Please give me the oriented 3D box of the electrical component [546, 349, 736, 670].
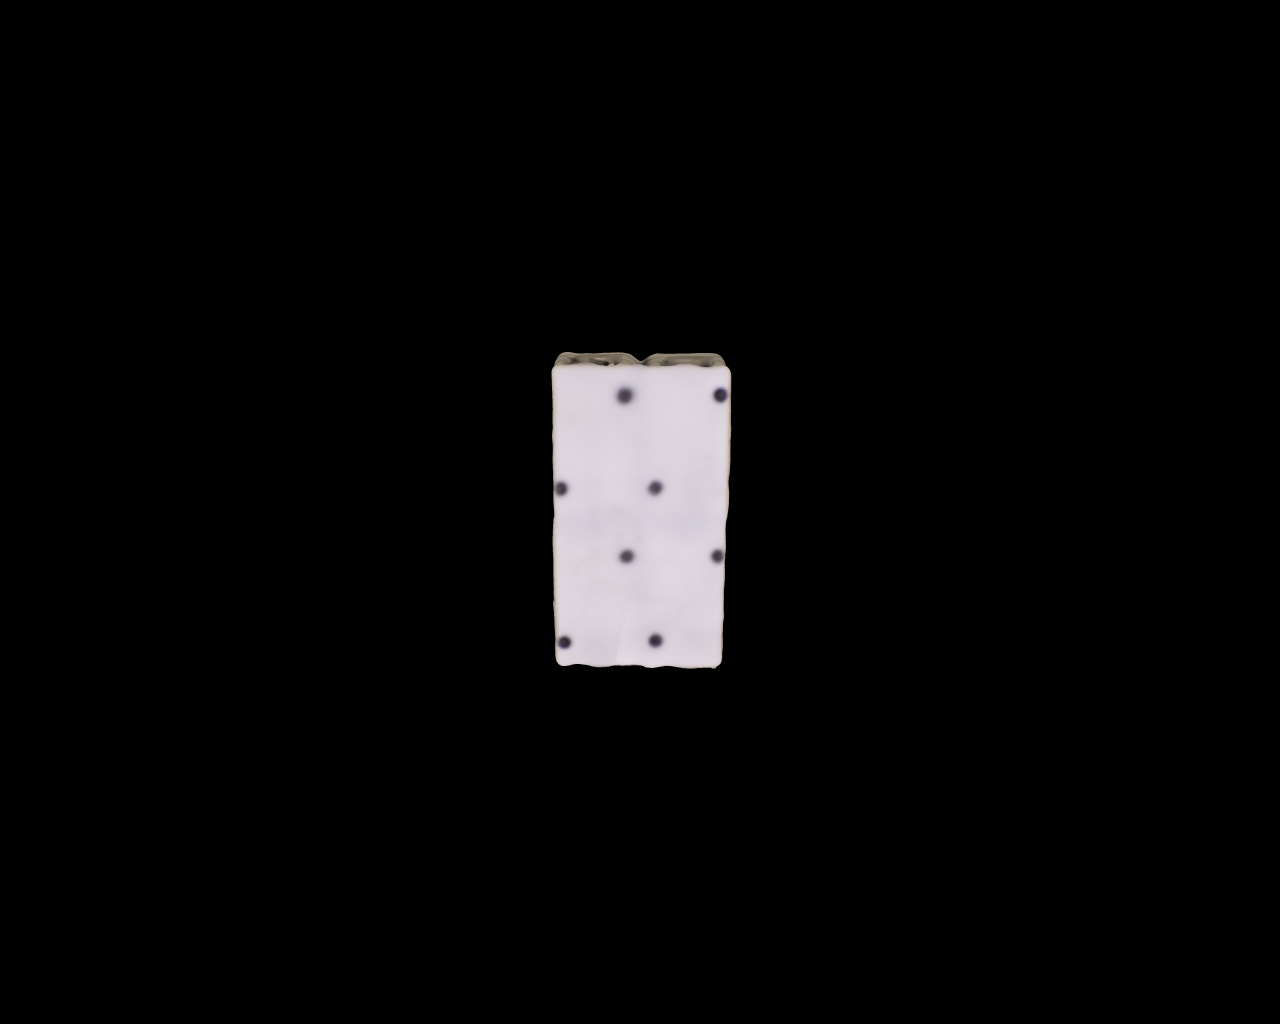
[{"bbox_3d":[0.001,-0.003,0.650,0.105,0.186,0.060,0,15,0],"label":"electrical component"}]
